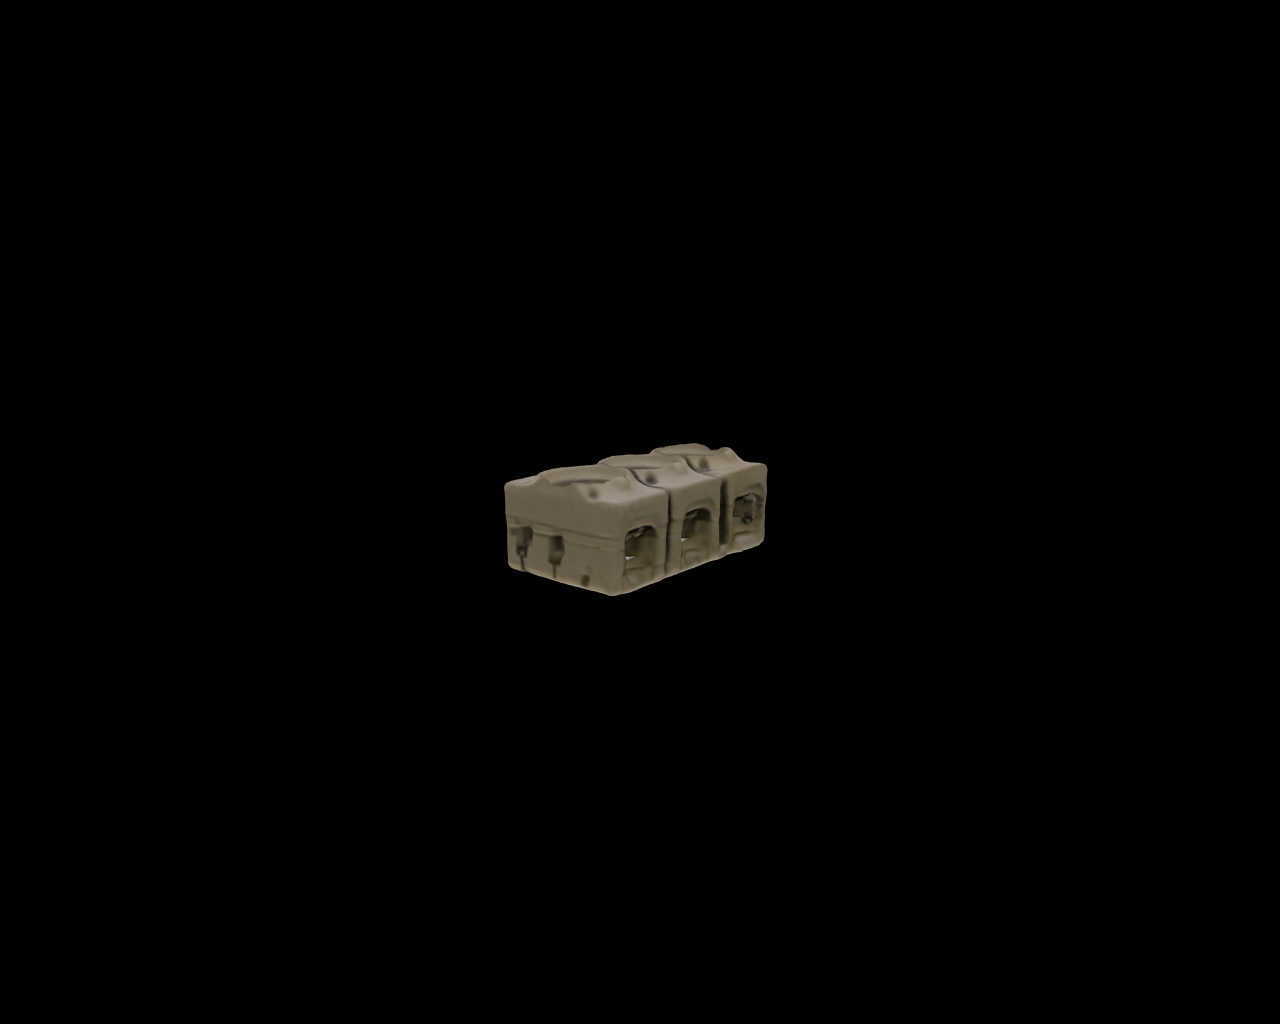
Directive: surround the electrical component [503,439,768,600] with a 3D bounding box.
[{"bbox_3d":[0.001,-0.003,0.650,0.089,0.061,0.150,11,17,38],"label":"electrical component"}]
